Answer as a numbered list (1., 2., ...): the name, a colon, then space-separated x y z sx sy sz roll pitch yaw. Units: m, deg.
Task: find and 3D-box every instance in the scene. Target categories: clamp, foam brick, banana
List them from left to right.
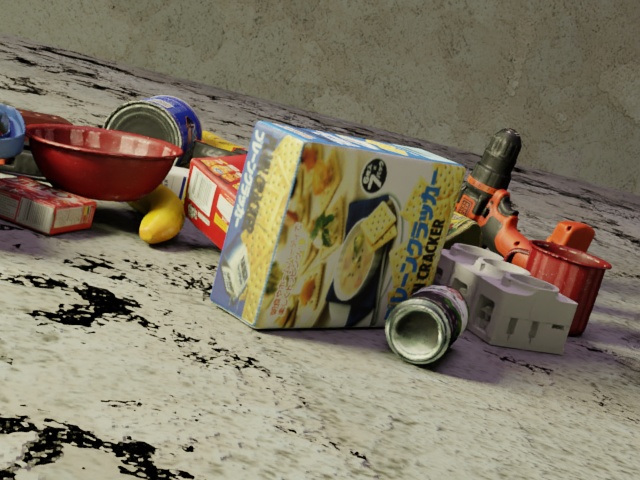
1. foam brick: -0.352 -0.130 1.306 0.078 0.051 0.053 7 13 -36
2. clamp: -0.293 -0.090 1.221 0.120 0.039 0.171 14 15 30
3. banana: -0.174 -0.030 1.107 0.069 0.037 0.198 -14 20 -20
4. clamp: -0.096 -0.092 1.296 0.210 0.036 0.164 18 5 38

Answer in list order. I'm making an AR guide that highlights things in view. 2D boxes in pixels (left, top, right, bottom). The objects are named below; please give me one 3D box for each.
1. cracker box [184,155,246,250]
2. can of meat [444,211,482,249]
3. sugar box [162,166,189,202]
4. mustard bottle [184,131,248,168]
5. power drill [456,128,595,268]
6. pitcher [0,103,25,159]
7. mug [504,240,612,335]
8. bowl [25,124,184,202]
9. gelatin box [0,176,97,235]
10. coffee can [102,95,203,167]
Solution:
1. cracker box: -0.005 -0.025 1.068 0.213 0.072 0.164 -7 33 -38
2. can of meat: 0.124 0.001 1.229 0.101 0.057 0.084 -29 40 -31
3. sugar box: -0.122 -0.052 1.250 0.176 0.048 0.093 10 7 -13
4. mustard bottle: -0.109 -0.101 1.483 0.192 0.058 0.096 23 13 33
5. power drill: 0.248 -0.026 1.325 0.057 0.184 0.188 5 24 -40
6. pitcher: -0.350 -0.094 0.935 0.145 0.149 0.243 55 -6 -30
7. mug: 0.249 0.048 1.164 0.117 0.081 0.093 22 13 29
8. bowl: -0.220 -0.075 1.071 0.162 0.055 0.162 9 12 -2
9. gelatin box: -0.267 -0.034 1.001 0.089 0.030 0.073 19 11 17
10. coffee can: -0.214 -0.132 1.376 0.103 0.103 0.140 16 11 2
